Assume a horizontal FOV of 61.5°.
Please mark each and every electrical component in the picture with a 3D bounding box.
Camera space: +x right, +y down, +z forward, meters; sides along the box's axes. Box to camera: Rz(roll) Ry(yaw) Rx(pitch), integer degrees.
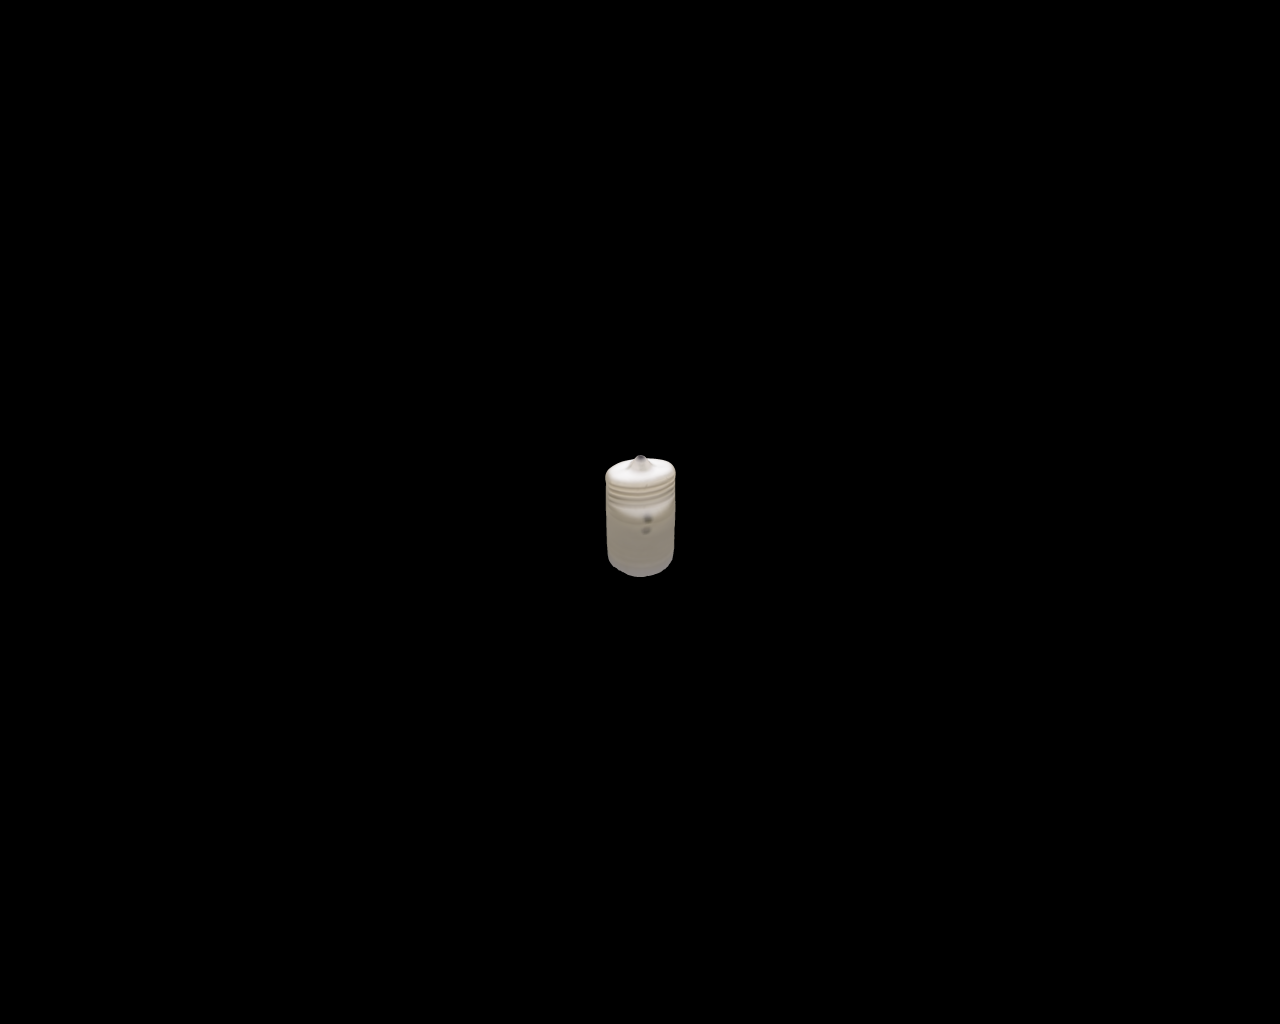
[{"bbox_3d":[0.001,-0.003,0.650,0.043,0.080,0.043,0,39,0],"label":"electrical component"}]
